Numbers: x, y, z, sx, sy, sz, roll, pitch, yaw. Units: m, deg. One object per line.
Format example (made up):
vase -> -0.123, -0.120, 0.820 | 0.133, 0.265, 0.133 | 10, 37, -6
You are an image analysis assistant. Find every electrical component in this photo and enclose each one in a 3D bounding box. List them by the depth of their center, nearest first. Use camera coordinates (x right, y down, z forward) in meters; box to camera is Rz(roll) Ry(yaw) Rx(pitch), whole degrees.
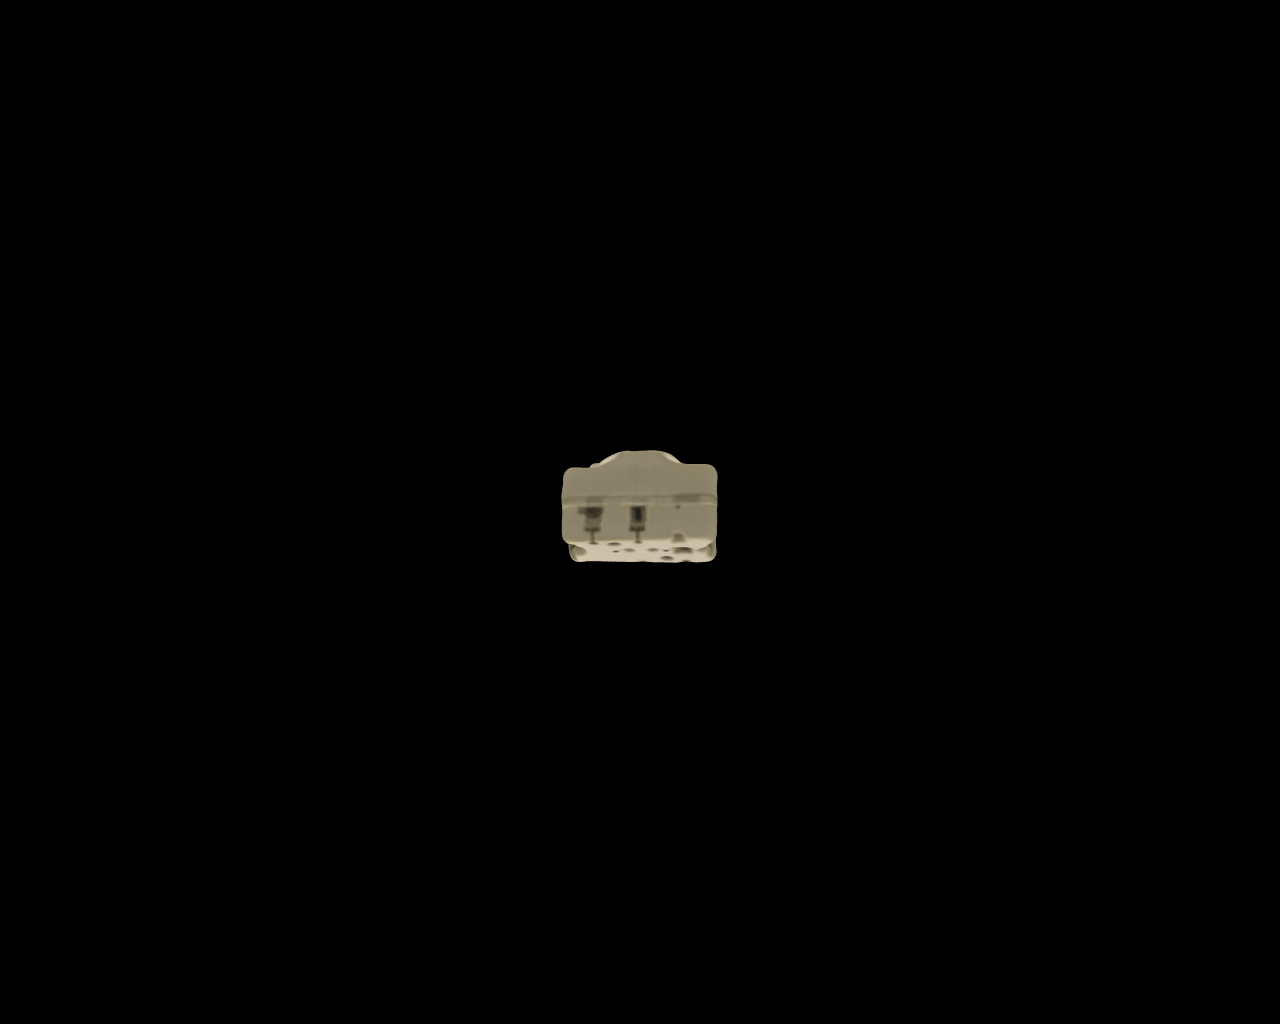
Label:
electrical component -> 0.001, -0.003, 0.650 | 0.089, 0.056, 0.050 | -1, -19, 2
